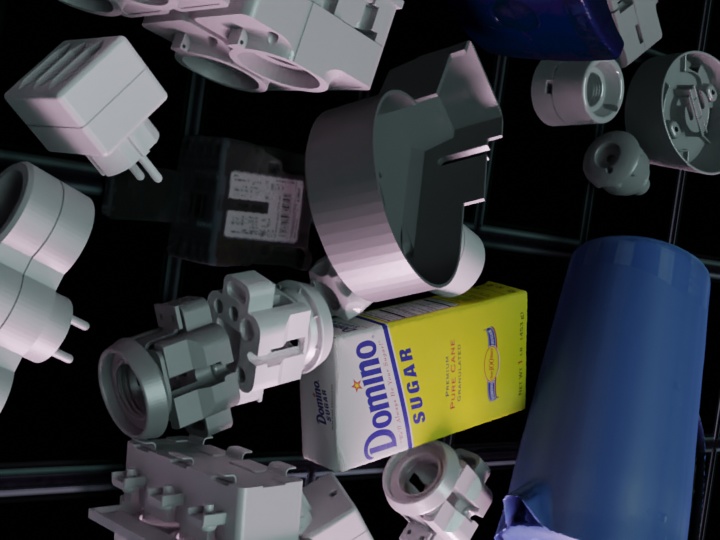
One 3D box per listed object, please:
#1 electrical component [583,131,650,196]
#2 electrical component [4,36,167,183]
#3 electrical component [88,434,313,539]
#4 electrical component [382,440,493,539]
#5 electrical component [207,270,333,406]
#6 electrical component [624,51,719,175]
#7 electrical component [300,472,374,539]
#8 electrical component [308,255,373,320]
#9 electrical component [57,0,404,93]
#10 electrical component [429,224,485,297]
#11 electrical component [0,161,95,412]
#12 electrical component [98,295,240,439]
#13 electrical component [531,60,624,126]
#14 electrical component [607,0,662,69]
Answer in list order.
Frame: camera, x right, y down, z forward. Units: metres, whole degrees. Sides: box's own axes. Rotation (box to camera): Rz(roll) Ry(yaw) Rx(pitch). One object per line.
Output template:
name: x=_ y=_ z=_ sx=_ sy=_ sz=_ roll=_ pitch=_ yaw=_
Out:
electrical component: x=0.211 y=-0.079 z=0.857 sx=0.062 sy=0.048 sz=0.048 roll=29 pitch=78 yaw=-47
electrical component: x=-0.129 y=-0.074 z=0.550 sx=0.047 sy=0.066 sz=0.076 roll=-50 pitch=125 yaw=-23
electrical component: x=-0.083 y=0.130 z=0.586 sx=0.079 sy=0.121 sz=0.063 roll=2 pitch=93 yaw=-41
electrical component: x=0.051 y=0.153 z=0.748 sx=0.078 sy=0.058 sz=0.057 roll=-55 pitch=130 yaw=-19
electrical component: x=-0.054 y=0.037 z=0.637 sx=0.057 sy=0.058 sz=0.078 roll=-11 pitch=120 yaw=-41
electrical component: x=0.265 y=-0.129 z=0.881 sx=0.099 sy=0.064 sz=0.099 roll=-8 pitch=102 yaw=-40
electrical component: x=-0.046 y=0.154 z=0.654 sx=0.083 sy=0.047 sz=0.075 roll=-30 pitch=117 yaw=-9
electrical component: x=0.000 y=0.000 z=0.688 sx=0.062 sy=0.043 sz=0.043 roll=-39 pitch=120 yaw=-30
electrical component: x=-0.084 y=-0.149 z=0.550 sx=0.186 sy=0.105 sz=0.060 roll=23 pitch=82 yaw=-40
electrical component: x=0.051 y=-0.012 z=0.724 sx=0.047 sy=0.055 sz=0.055 roll=29 pitch=78 yaw=-43
electrical component: x=-0.170 y=0.023 z=0.540 sx=0.074 sy=0.052 sz=0.138 roll=34 pitch=75 yaw=-39
electrical component: x=-0.107 y=0.059 z=0.596 sx=0.057 sy=0.058 sz=0.078 roll=-19 pitch=105 yaw=-39
electrical component: x=0.164 y=-0.135 z=0.804 sx=0.055 sy=0.047 sz=0.055 roll=-8 pitch=102 yaw=-40
electrical component: x=0.187 y=-0.205 z=0.811 sx=0.056 sy=0.050 sz=0.089 roll=-39 pitch=120 yaw=-29
